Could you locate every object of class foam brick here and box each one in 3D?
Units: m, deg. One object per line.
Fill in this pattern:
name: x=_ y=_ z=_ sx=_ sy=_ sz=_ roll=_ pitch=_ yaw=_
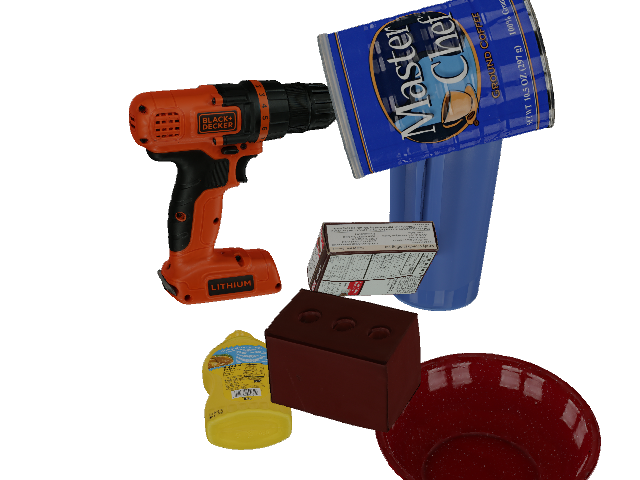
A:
foam brick: x=0.014 y=0.069 z=0.622 sx=0.078 sy=0.051 sz=0.052 roll=11 pitch=31 yaw=22

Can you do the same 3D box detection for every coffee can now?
coffee can: x=0.078 y=-0.109 z=0.733 sx=0.140 sy=0.103 sz=0.103 roll=-15 pitch=-1 yaw=5

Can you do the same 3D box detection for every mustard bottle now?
mustard bottle: x=-0.090 y=0.163 z=1.248 sx=0.096 sy=0.058 sz=0.191 roll=-5 pitch=29 yaw=-5

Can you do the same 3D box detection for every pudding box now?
pudding box: x=0.049 y=0.018 z=1.041 sx=0.113 sy=0.039 sz=0.090 roll=-3 pitch=-31 yaw=-14

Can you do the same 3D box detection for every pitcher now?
pitcher: x=0.137 y=-0.040 z=1.249 sx=0.149 sy=0.243 sz=0.145 roll=-7 pitch=25 yaw=-20

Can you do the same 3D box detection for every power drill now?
power drill: x=-0.071 y=-0.045 z=0.919 sx=0.184 sy=0.188 sz=0.057 roll=-6 pitch=21 yaw=-20

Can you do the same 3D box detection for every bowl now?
bowl: x=0.120 y=0.154 z=0.784 sx=0.162 sy=0.055 sz=0.162 roll=-1 pitch=35 yaw=0
